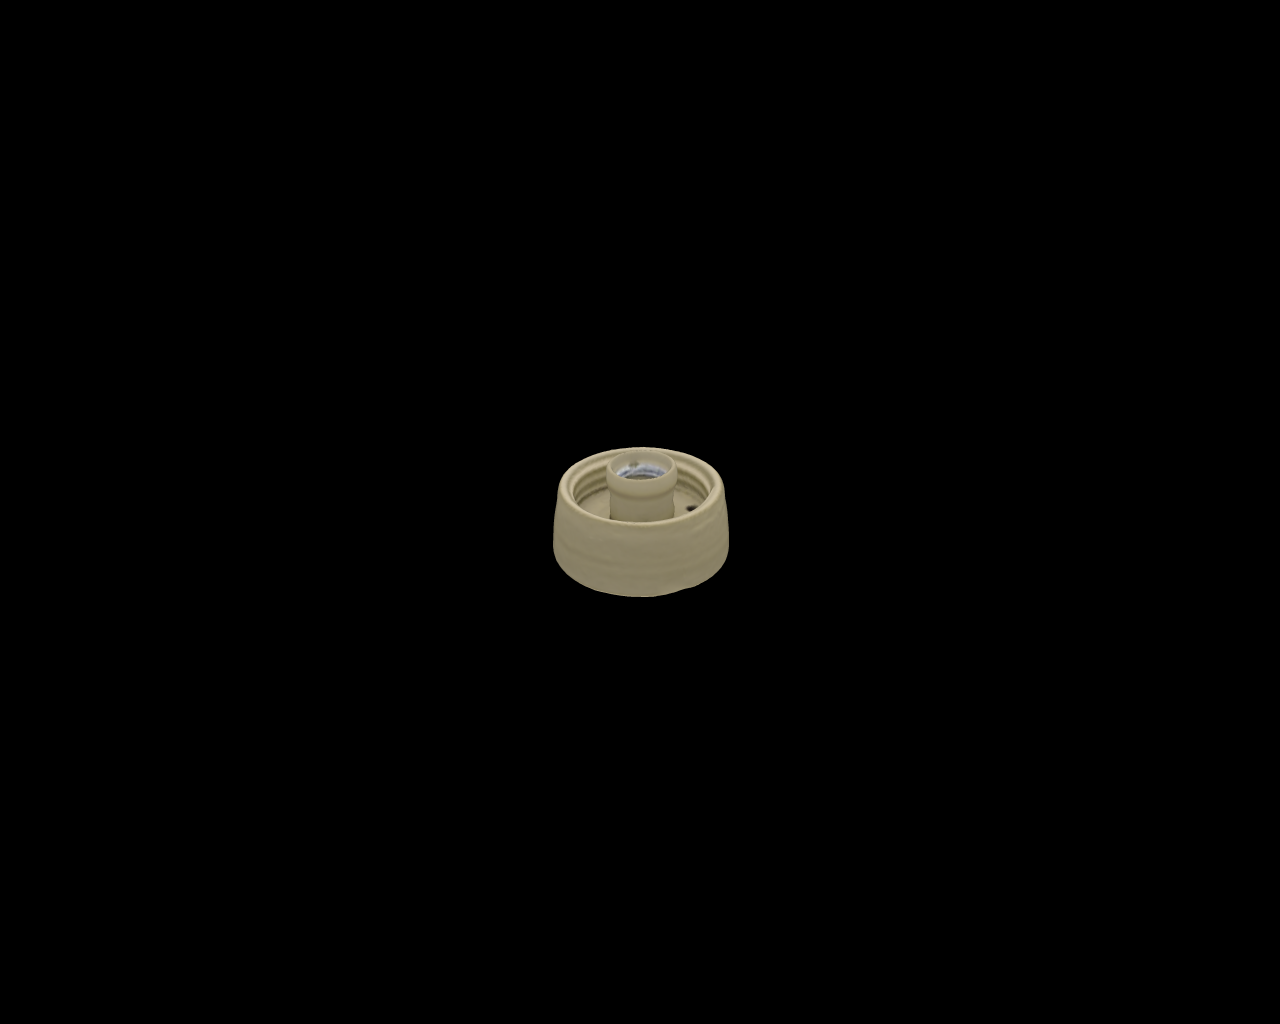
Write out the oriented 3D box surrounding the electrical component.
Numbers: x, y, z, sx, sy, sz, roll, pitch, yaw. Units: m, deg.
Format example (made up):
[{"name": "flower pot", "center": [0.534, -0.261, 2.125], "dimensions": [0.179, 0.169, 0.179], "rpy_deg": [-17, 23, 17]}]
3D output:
[{"name": "electrical component", "center": [0.001, -0.003, 0.650], "dimensions": [0.108, 0.060, 0.108], "rpy_deg": [0, 30, 0]}]
